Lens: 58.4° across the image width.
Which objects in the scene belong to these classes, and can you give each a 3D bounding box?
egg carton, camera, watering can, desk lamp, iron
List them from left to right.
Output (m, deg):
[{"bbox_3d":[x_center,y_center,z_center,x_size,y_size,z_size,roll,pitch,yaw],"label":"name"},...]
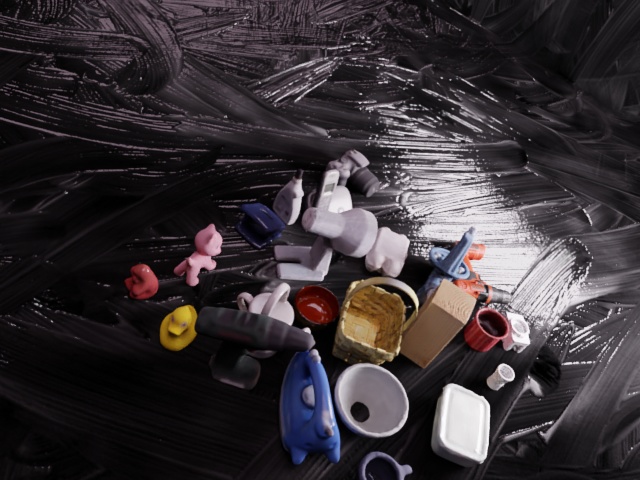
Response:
[{"bbox_3d":[-0.100,0.166,1.225,0.173,0.194,0.101,20,46,-6],"label":"watering can"},{"bbox_3d":[-0.015,0.314,1.168,0.119,0.141,0.258,5,49,-19],"label":"iron"},{"bbox_3d":[0.013,0.005,1.404,0.204,0.213,0.117,3,50,-21],"label":"desk lamp"},{"bbox_3d":[0.104,-0.192,1.698,0.136,0.100,0.143,44,48,17],"label":"camera"},{"bbox_3d":[0.182,0.034,1.553,0.107,0.069,0.150,24,45,-2],"label":"egg carton"}]

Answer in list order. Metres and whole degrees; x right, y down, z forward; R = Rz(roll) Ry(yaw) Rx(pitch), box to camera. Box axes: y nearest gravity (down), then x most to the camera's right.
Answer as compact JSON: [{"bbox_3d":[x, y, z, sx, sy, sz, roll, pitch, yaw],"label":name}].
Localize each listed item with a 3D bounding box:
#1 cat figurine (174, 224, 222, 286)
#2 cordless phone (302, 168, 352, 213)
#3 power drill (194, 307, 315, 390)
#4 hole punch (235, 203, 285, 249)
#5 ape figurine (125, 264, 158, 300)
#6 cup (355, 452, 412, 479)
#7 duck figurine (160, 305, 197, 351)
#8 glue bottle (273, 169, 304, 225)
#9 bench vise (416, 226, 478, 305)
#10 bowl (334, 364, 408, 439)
[{"bbox_3d":[-0.273,0.026,1.327,0.067,0.117,0.128,33,46,7],"label":"cat figurine"},{"bbox_3d":[0.037,-0.122,1.547,0.148,0.185,0.094,-21,61,-36],"label":"cordless phone"},{"bbox_3d":[-0.144,0.216,1.152,0.230,0.208,0.075,19,46,-7],"label":"power drill"},{"bbox_3d":[-0.149,-0.050,1.468,0.108,0.091,0.101,41,47,14],"label":"hole punch"},{"bbox_3d":[-0.388,0.084,1.243,0.076,0.092,0.078,18,46,-8],"label":"ape figurine"},{"bbox_3d":[0.115,0.472,1.118,0.118,0.095,0.091,-4,52,-26],"label":"cup"},{"bbox_3d":[-0.293,0.173,1.211,0.077,0.086,0.104,25,45,-1],"label":"duck figurine"},{"bbox_3d":[-0.074,-0.121,1.506,0.037,0.173,0.078,-24,63,-37],"label":"glue bottle"},{"bbox_3d":[0.342,0.076,1.481,0.121,0.219,0.207,19,46,-6],"label":"bench vise"},{"bbox_3d":[0.100,0.355,1.229,0.168,0.074,0.167,12,47,-13],"label":"bowl"}]
